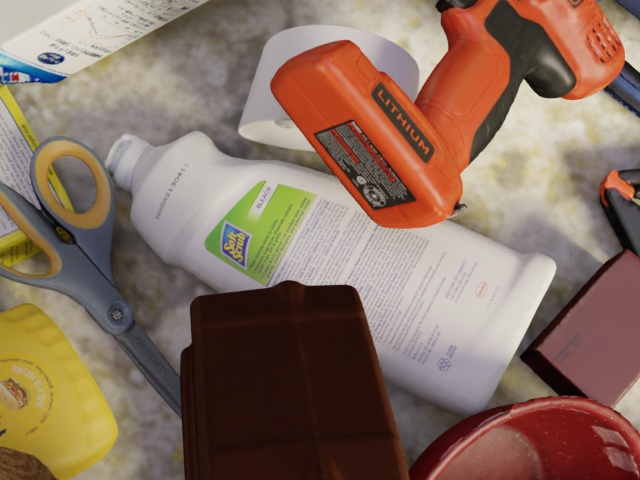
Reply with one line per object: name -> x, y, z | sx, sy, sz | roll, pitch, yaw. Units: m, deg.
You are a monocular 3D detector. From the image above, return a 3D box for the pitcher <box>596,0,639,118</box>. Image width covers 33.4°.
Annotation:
pitcher -> 0.263, -0.120, 0.589 | 0.243, 0.149, 0.144 | 43, 68, 6

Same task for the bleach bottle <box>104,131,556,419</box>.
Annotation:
bleach bottle -> -0.004, 0.001, 0.598 | 0.251, 0.068, 0.102 | 28, 80, 9

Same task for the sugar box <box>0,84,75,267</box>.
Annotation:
sugar box -> -0.234, -0.009, 0.591 | 0.176, 0.048, 0.093 | -27, 78, -20

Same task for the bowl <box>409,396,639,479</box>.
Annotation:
bowl -> 0.092, 0.146, 0.547 | 0.161, 0.055, 0.162 | -7, 108, -23

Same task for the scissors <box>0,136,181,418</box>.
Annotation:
scissors -> -0.109, 0.022, 0.595 | 0.201, 0.016, 0.096 | 39, 66, -16

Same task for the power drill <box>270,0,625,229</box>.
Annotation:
power drill -> 0.061, -0.112, 0.536 | 0.184, 0.057, 0.187 | 50, 62, -14

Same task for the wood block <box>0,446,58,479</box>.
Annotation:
wood block -> -0.188, 0.195, 0.462 | 0.091, 0.090, 0.206 | 40, 86, 25

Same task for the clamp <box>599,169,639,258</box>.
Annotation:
clamp -> 0.232, 0.019, 0.598 | 0.171, 0.039, 0.120 | 22, 76, 12

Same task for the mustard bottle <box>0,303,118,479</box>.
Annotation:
mustard bottle -> -0.207, 0.113, 0.543 | 0.191, 0.058, 0.096 | -29, 78, -33

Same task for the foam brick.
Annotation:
foam brick -> 0.157, 0.052, 0.587 | 0.053, 0.051, 0.078 | 44, 84, 9
